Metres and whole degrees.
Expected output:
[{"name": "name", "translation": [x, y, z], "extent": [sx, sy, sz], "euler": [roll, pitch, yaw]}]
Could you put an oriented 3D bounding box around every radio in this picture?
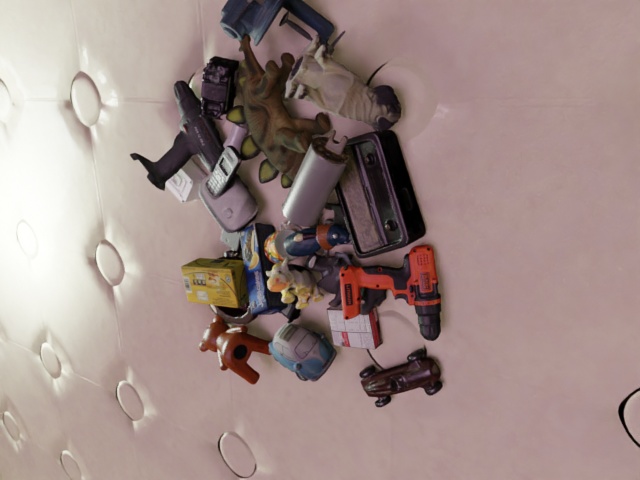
[{"name": "radio", "translation": [0.106, -0.088, 1.027], "extent": [0.131, 0.073, 0.229], "euler": [-14, 97, 40]}]

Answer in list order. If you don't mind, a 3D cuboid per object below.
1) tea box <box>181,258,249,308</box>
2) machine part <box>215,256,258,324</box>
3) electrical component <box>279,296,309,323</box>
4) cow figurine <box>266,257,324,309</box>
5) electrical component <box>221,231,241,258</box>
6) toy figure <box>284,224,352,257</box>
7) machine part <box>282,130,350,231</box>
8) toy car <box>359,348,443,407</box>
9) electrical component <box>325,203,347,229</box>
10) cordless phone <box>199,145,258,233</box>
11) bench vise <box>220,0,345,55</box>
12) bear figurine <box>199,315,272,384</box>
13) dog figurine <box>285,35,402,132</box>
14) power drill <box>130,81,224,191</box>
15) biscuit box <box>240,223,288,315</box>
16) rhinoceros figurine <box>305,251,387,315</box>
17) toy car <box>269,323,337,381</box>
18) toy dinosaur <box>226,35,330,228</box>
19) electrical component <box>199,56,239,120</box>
[{"name": "tea box", "translation": [-0.242, 0.099, 1.275], "extent": [0.170, 0.068, 0.098], "euler": [3, 109, 33]}, {"name": "machine part", "translation": [-0.210, 0.123, 1.340], "extent": [0.180, 0.056, 0.179], "euler": [12, 113, 32]}, {"name": "electrical component", "translation": [-0.088, 0.128, 1.258], "extent": [0.119, 0.048, 0.074], "euler": [41, 124, 17]}, {"name": "cow figurine", "translation": [-0.061, 0.082, 1.147], "extent": [0.068, 0.167, 0.098], "euler": [-28, 60, 15]}, {"name": "electrical component", "translation": [-0.210, -0.007, 1.304], "extent": [0.078, 0.045, 0.102], "euler": [35, 122, 21]}, {"name": "toy figure", "translation": [-0.003, -0.002, 1.113], "extent": [0.155, 0.064, 0.057], "euler": [-14, 91, 31]}, {"name": "machine part", "translation": [-0.011, -0.107, 1.018], "extent": [0.079, 0.079, 0.243], "euler": [45, 134, 16]}, {"name": "toy car", "translation": [0.162, 0.294, 1.125], "extent": [0.202, 0.053, 0.089], "euler": [-29, 90, 37]}, {"name": "electrical component", "translation": [0.051, -0.046, 1.115], "extent": [0.094, 0.021, 0.063], "euler": [12, 111, 33]}, {"name": "cordless phone", "translation": [-0.187, -0.115, 1.197], "extent": [0.146, 0.089, 0.184], "euler": [54, 144, 10]}, {"name": "bench vise", "translation": [-0.063, -0.438, 0.998], "extent": [0.240, 0.223, 0.129], "euler": [33, 166, -15]}, {"name": "bear figurine", "translation": [-0.224, 0.273, 1.376], "extent": [0.132, 0.120, 0.196], "euler": [34, 166, -25]}, {"name": "dog figurine", "translation": [0.045, -0.272, 0.993], "extent": [0.121, 0.190, 0.172], "euler": [-55, 28, 23]}, {"name": "power drill", "translation": [-0.339, -0.231, 1.265], "extent": [0.207, 0.086, 0.232], "euler": [-36, 86, -3]}, {"name": "biscuit box", "translation": [-0.129, 0.066, 1.217], "extent": [0.059, 0.062, 0.202], "euler": [-26, 67, 39]}, {"name": "rhinoceros figurine", "translation": [0.052, 0.082, 1.123], "extent": [0.191, 0.073, 0.112], "euler": [21, 117, 29]}, {"name": "toy car", "translation": [-0.049, 0.236, 1.211], "extent": [0.162, 0.109, 0.102], "euler": [23, 148, 36]}, {"name": "toy dinosaur", "translation": [-0.077, -0.208, 1.111], "extent": [0.199, 0.105, 0.471], "euler": [-16, 100, 46]}, {"name": "electrical component", "translation": [-0.214, -0.328, 1.153], "extent": [0.058, 0.134, 0.114], "euler": [13, 114, -4]}]
